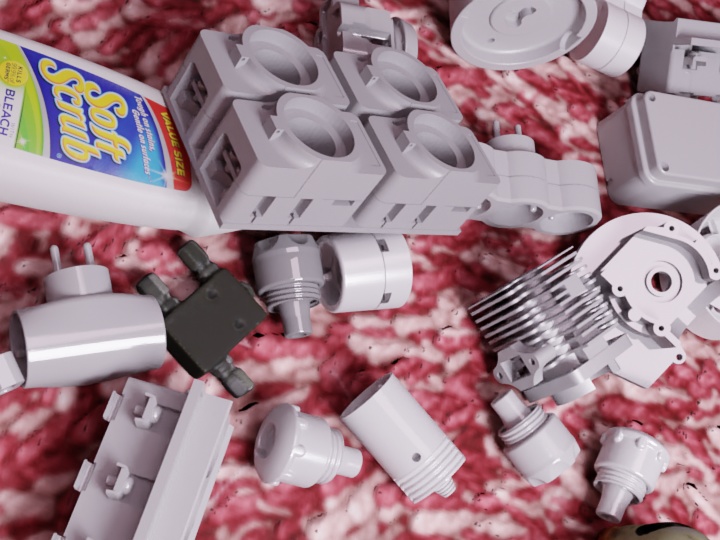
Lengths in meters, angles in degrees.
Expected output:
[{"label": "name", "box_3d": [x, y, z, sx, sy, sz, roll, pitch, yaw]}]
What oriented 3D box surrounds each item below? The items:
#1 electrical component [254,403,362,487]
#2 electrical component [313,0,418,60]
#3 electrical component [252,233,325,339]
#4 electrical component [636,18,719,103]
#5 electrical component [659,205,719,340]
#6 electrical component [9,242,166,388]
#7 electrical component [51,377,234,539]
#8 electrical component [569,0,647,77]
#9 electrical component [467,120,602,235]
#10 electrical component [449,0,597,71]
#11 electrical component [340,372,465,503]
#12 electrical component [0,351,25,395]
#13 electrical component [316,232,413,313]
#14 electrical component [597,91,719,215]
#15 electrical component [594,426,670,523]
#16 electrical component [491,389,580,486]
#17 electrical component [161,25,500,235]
[{"label": "electrical component", "box_3d": [-0.029, 0.108, 0.640, 0.062, 0.048, 0.048, 20, 63, -27]}, {"label": "electrical component", "box_3d": [0.004, -0.150, 0.748, 0.057, 0.058, 0.078, 5, 69, -23]}, {"label": "electrical component", "box_3d": [-0.043, 0.011, 0.670, 0.043, 0.043, 0.062, -2, 74, -28]}, {"label": "electrical component", "box_3d": [0.291, -0.172, 0.897, 0.121, 0.079, 0.063, -1, 101, -28]}, {"label": "electrical component", "box_3d": [0.283, 0.003, 0.830, 0.099, 0.064, 0.099, 10, 67, -24]}, {"label": "electrical component", "box_3d": [-0.157, 0.022, 0.606, 0.077, 0.044, 0.079, -6, 74, -29]}, {"label": "electrical component", "box_3d": [-0.117, 0.124, 0.575, 0.063, 0.078, 0.121, 16, 62, 3]}, {"label": "electrical component", "box_3d": [0.190, -0.230, 0.878, 0.074, 0.052, 0.138, 19, 63, -20]}, {"label": "electrical component", "box_3d": [0.109, -0.073, 0.775, 0.138, 0.052, 0.073, 7, 68, -24]}, {"label": "electrical component", "box_3d": [0.117, -0.205, 0.800, 0.108, 0.108, 0.060, 6, 63, -26]}, {"label": "electrical component", "box_3d": [0.030, 0.108, 0.670, 0.081, 0.043, 0.043, 49, 57, -3]}, {"label": "electrical component", "box_3d": [-0.223, 0.048, 0.554, 0.078, 0.058, 0.057, -24, 86, -32]}, {"label": "electrical component", "box_3d": [0.000, 0.000, 0.690, 0.047, 0.055, 0.055, -8, 75, -26]}, {"label": "electrical component", "box_3d": [0.254, -0.092, 0.855, 0.113, 0.057, 0.078, 4, 69, -26]}, {"label": "electrical component", "box_3d": [0.181, 0.142, 0.736, 0.048, 0.048, 0.062, 35, 66, -12]}, {"label": "electrical component", "box_3d": [0.112, 0.108, 0.713, 0.043, 0.043, 0.062, -38, 89, -33]}, {"label": "electrical component", "box_3d": [-0.011, -0.083, 0.657, 0.186, 0.060, 0.105, 0, 53, -40]}]
